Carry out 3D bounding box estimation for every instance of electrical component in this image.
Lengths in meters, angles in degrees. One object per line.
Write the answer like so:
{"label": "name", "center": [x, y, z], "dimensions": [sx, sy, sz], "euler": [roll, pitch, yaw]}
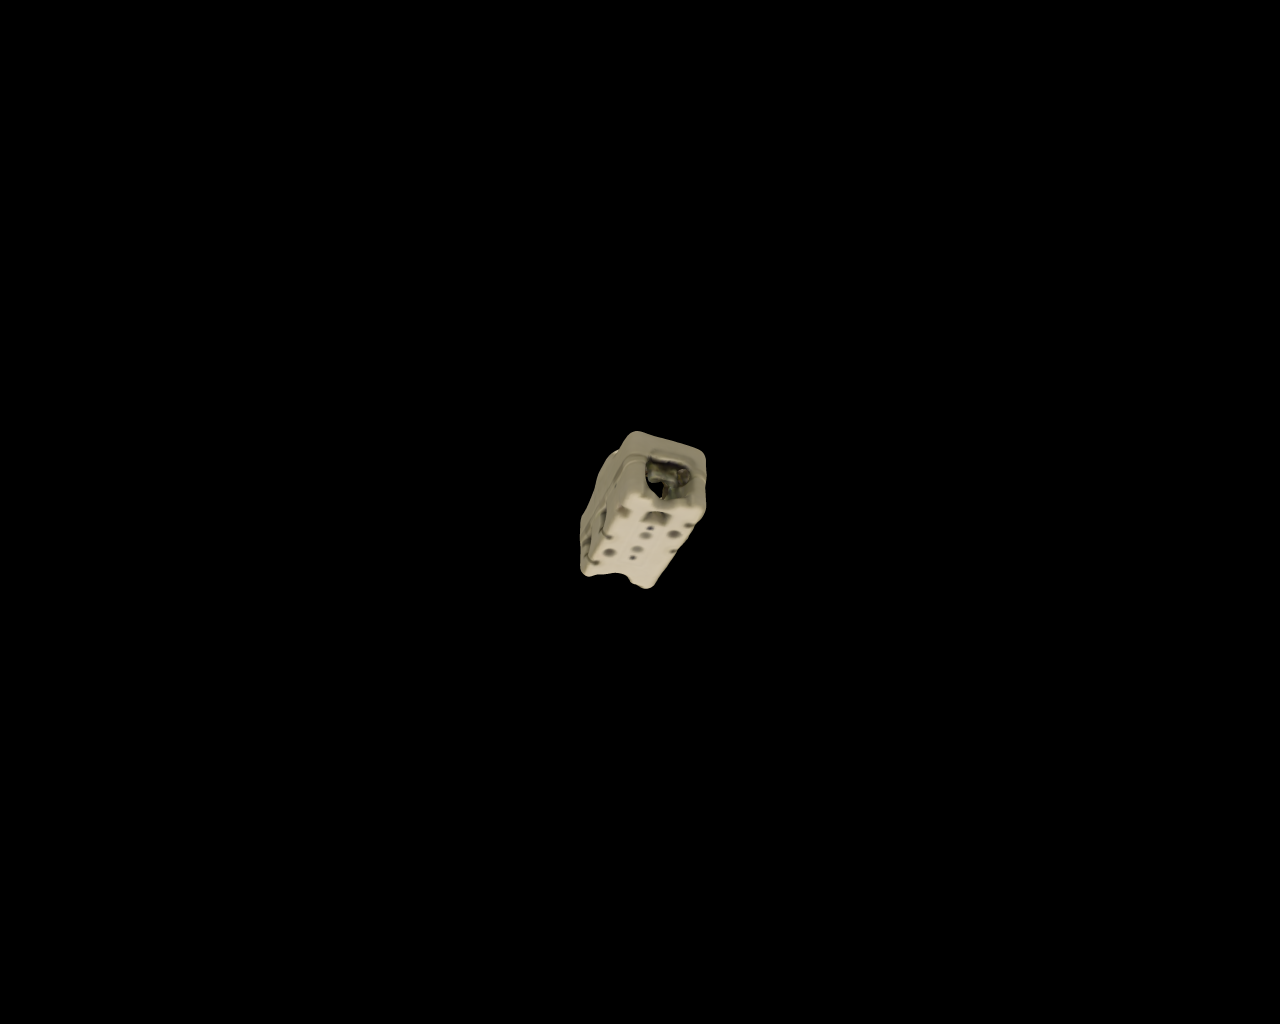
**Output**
{"label": "electrical component", "center": [0.001, -0.003, 0.650], "dimensions": [0.050, 0.056, 0.089], "euler": [14, -42, -16]}
